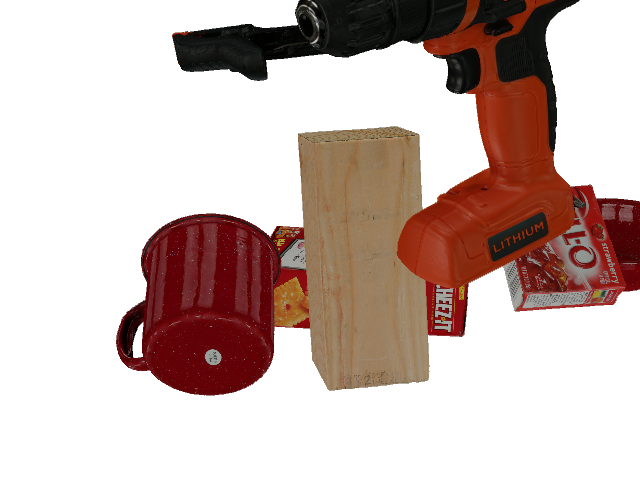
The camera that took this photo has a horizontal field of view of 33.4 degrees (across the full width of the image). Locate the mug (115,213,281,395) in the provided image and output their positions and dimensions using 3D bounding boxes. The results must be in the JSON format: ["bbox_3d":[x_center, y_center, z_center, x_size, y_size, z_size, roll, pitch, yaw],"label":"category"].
[{"bbox_3d":[-0.081,0.048,0.682,0.117,0.081,0.093,-21,-48,16],"label":"mug"}]

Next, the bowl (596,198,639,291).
[{"bbox_3d":[0.321,0.010,1.159,0.162,0.055,0.162,-2,27,1],"label":"bowl"}]

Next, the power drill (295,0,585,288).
[{"bbox_3d":[0.074,-0.072,0.550,0.184,0.188,0.057,-24,37,-26],"label":"power drill"}]

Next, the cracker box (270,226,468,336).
[{"bbox_3d":[0.045,0.041,1.121,0.214,0.072,0.164,3,16,6],"label":"cracker box"}]

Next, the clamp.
[{"bbox_3d":[-0.053,-0.160,0.877,0.120,0.039,0.172,-16,22,-35],"label":"clamp"}]

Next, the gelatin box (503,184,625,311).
[{"bbox_3d":[0.164,0.004,0.749,0.073,0.089,0.030,-3,-33,-8],"label":"gelatin box"}]

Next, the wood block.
[{"bbox_3d":[0.036,0.012,0.905,0.090,0.206,0.091,-5,11,-7],"label":"wood block"}]
